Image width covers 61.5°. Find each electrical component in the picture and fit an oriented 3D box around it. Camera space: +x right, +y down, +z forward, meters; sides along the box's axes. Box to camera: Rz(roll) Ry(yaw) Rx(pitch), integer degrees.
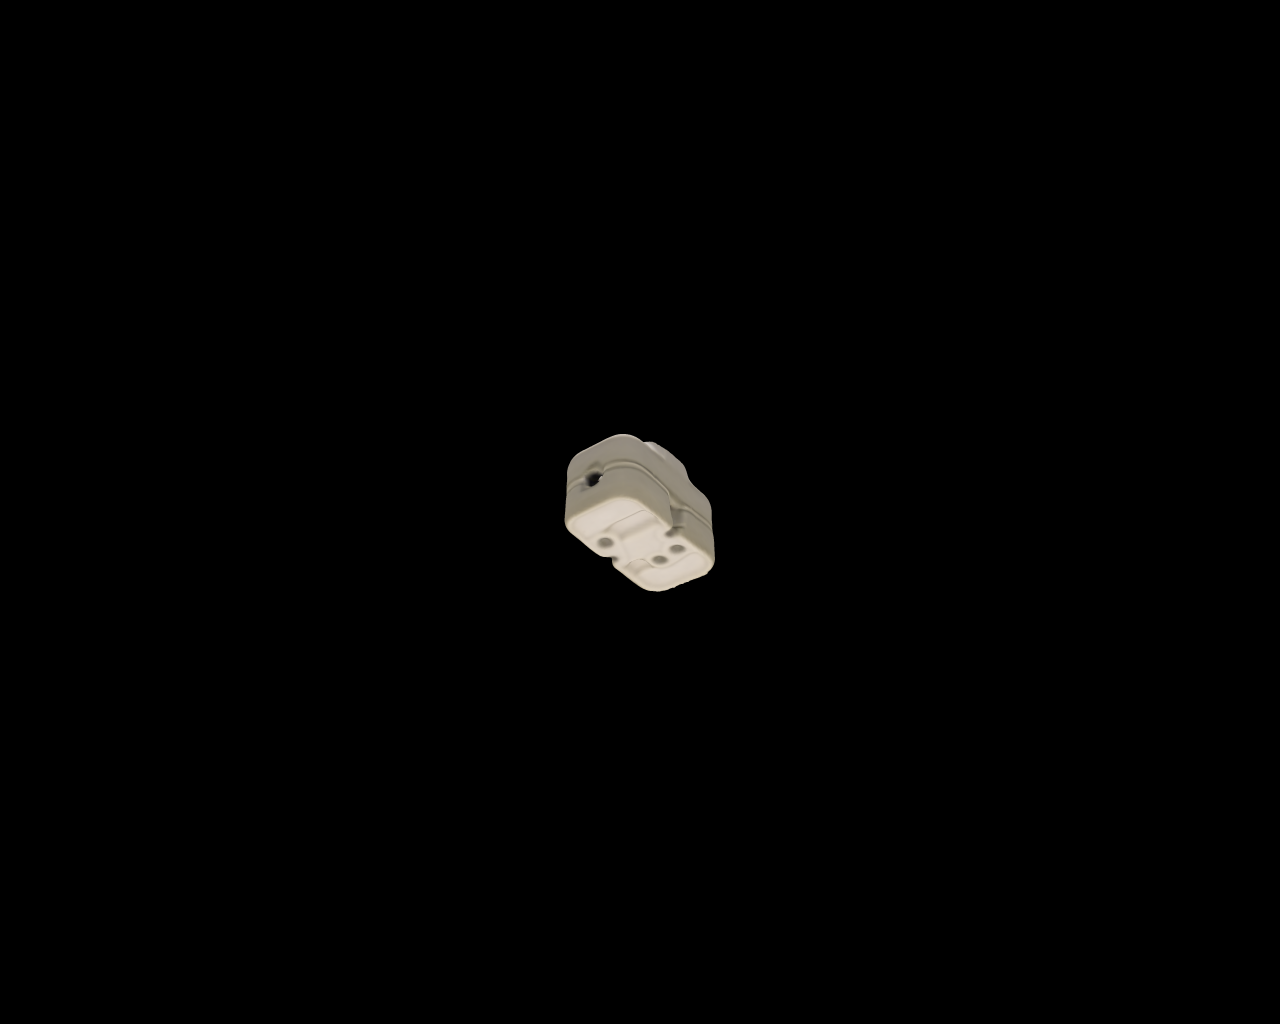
[{"bbox_3d":[0.001,-0.003,0.650,0.053,0.059,0.095,-25,-44,28],"label":"electrical component"}]
